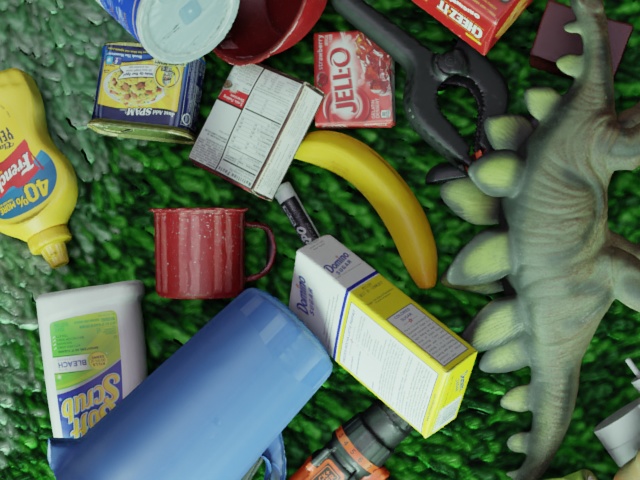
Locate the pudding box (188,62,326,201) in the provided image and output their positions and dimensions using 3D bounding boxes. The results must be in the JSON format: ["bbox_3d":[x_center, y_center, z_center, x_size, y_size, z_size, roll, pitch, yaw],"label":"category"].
[{"bbox_3d":[-0.059,-0.104,0.983,0.090,0.039,0.113,28,94,34],"label":"pudding box"}]

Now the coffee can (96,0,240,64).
[{"bbox_3d":[-0.153,-0.238,0.966,0.103,0.102,0.140,-48,56,4],"label":"coffee can"}]

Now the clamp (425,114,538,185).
[{"bbox_3d":[0.193,-0.053,0.950,0.171,0.039,0.120,-33,88,13],"label":"clamp"}]

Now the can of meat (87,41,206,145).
[{"bbox_3d":[-0.162,-0.140,1.009,0.102,0.057,0.084,7,86,10],"label":"can of meat"}]

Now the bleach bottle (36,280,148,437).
[{"bbox_3d":[-0.198,0.168,0.995,0.102,0.068,0.251,-9,88,5],"label":"bleach bottle"}]

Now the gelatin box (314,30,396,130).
[{"bbox_3d":[0.032,-0.148,0.987,0.073,0.030,0.089,-1,86,10],"label":"gelatin box"}]

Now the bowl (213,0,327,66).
[{"bbox_3d":[-0.041,-0.234,0.972,0.162,0.055,0.162,-7,80,46],"label":"bowl"}]

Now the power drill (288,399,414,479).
[{"bbox_3d":[0.069,0.245,0.945,0.184,0.057,0.188,-44,78,9],"label":"power drill"}]

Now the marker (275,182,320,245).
[{"bbox_3d":[-0.006,0.001,0.991,0.020,0.020,0.121,-31,82,7],"label":"marker"}]

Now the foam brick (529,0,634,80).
[{"bbox_3d":[0.229,-0.171,0.943,0.078,0.051,0.053,21,91,11],"label":"foam brick"}]

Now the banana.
[{"bbox_3d":[0.046,-0.041,0.978,0.198,0.037,0.070,41,112,11],"label":"banana"}]

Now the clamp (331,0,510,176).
[{"bbox_3d":[0.102,-0.154,0.948,0.164,0.036,0.210,-8,77,-3],"label":"clamp"}]

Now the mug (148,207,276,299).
[{"bbox_3d":[-0.098,0.011,0.977,0.117,0.093,0.081,-1,91,-13],"label":"mug"}]

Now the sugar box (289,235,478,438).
[{"bbox_3d":[0.048,0.080,0.916,0.048,0.093,0.176,-28,55,-33],"label":"sugar box"}]

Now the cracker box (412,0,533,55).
[{"bbox_3d":[0.148,-0.293,0.931,0.164,0.072,0.213,39,77,9],"label":"cracker box"}]

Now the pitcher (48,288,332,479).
[{"bbox_3d":[-0.099,0.167,0.926,0.242,0.149,0.145,-45,58,-13],"label":"pitcher"}]

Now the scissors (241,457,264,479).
[{"bbox_3d":[-0.078,0.260,0.990,0.202,0.016,0.096,-41,83,5],"label":"scissors"}]

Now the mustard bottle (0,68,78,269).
[{"bbox_3d":[-0.287,-0.061,1.026,0.096,0.058,0.191,-26,83,5],"label":"mustard bottle"}]
